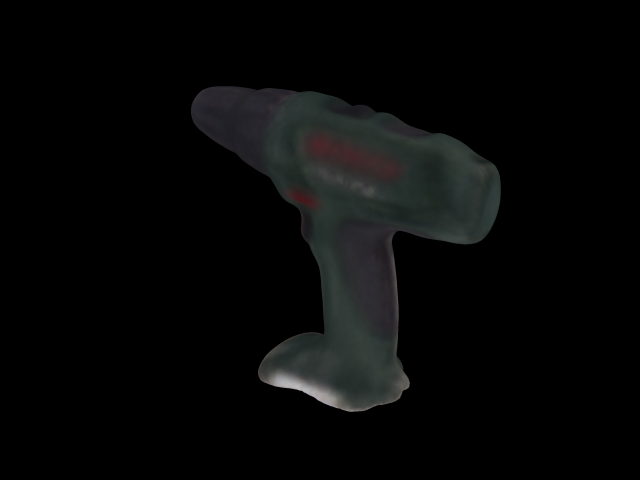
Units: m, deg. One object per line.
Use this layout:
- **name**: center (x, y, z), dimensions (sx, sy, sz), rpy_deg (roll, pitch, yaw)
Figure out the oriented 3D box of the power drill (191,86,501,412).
- **power drill**: center (0.004, 0.001, 0.400), dimensions (0.228, 0.208, 0.076), rpy_deg (9, 19, 29)
